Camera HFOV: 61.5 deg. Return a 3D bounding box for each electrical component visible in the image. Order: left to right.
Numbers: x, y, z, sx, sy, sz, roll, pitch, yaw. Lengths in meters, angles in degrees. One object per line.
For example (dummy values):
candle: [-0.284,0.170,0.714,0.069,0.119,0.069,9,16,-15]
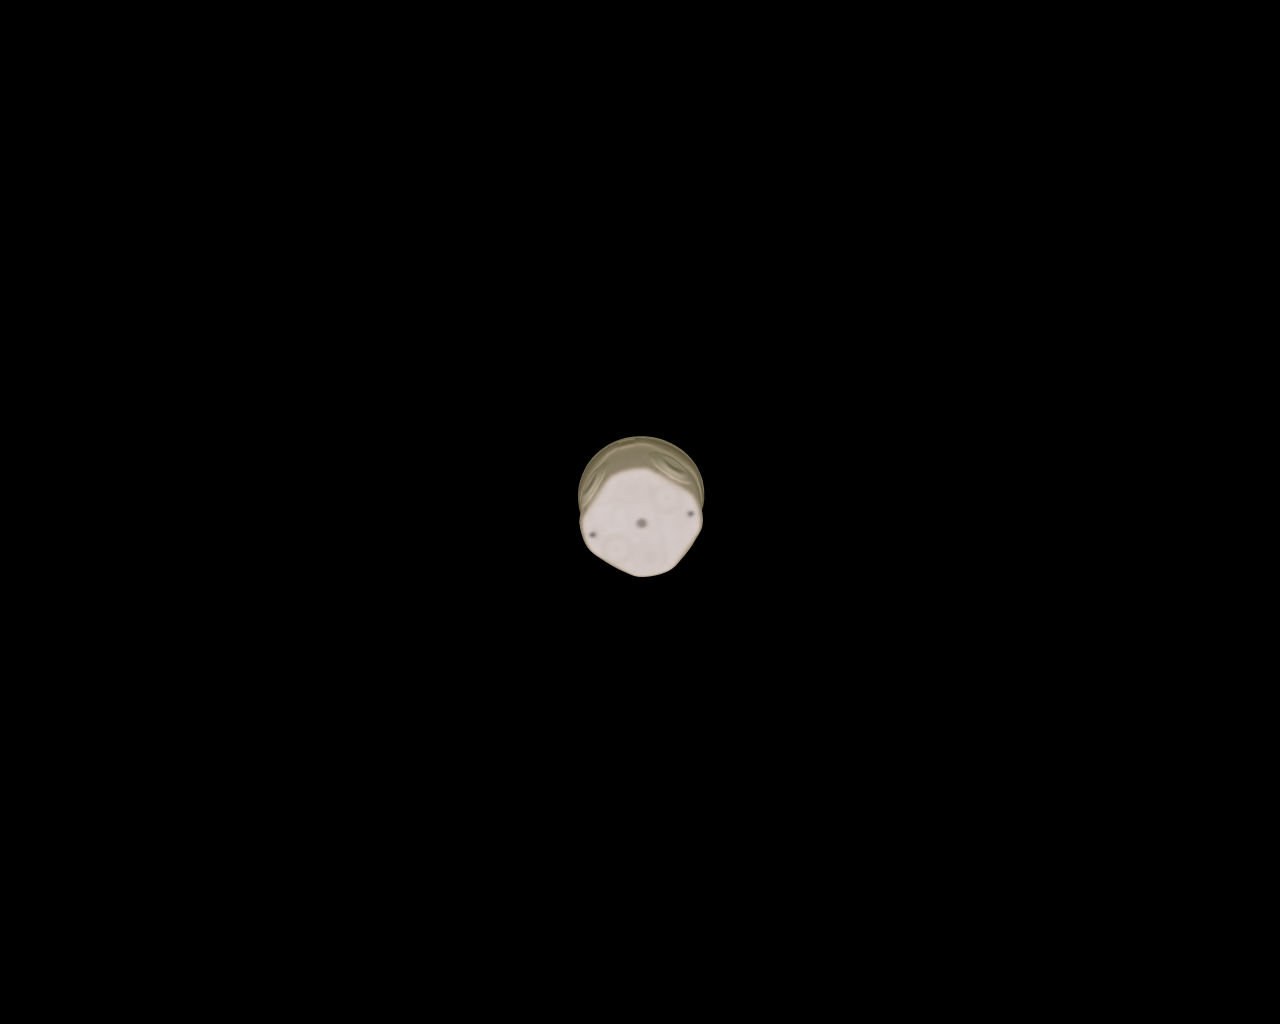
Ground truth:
electrical component: [0.001,-0.003,0.650,0.080,0.080,0.051,0,23,0]
